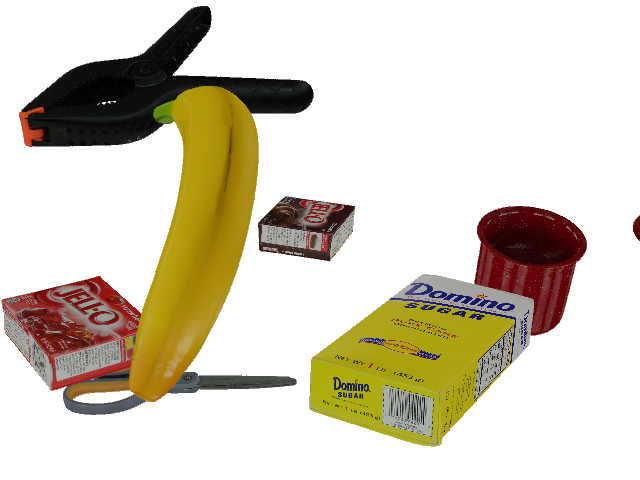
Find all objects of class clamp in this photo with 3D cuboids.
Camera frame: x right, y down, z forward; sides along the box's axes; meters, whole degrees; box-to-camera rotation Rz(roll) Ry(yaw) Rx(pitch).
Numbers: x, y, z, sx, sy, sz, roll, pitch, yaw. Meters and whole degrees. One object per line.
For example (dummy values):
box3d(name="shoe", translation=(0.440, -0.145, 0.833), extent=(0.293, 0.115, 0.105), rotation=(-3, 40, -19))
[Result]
box3d(name="clamp", translation=(-0.121, -0.112, 0.807), extent=(0.209, 0.036, 0.165), rotation=(-29, 47, -31))

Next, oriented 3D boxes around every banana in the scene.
box3d(name="banana", translation=(-0.058, -0.016, 0.514), extent=(0.037, 0.198, 0.070), rotation=(25, -50, -24))

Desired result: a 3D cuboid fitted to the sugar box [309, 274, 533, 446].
box3d(name="sugar box", translation=(0.075, 0.075, 0.738), extent=(0.093, 0.048, 0.175), rotation=(13, 25, 26))

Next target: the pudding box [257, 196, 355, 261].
box3d(name="pudding box", translation=(-0.015, -0.015, 1.254), extent=(0.090, 0.039, 0.113), rotation=(7, 23, 13))

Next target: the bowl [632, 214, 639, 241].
box3d(name="bowl", translation=(0.417, 0.015, 1.149), extent=(0.162, 0.055, 0.162), rotation=(-1, 25, 0))

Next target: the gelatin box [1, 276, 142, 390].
box3d(name="gelatin box", translation=(-0.161, 0.058, 0.708), extent=(0.073, 0.030, 0.089), rotation=(-14, 29, -31))

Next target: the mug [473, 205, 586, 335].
box3d(name="mug", translation=(0.178, 0.022, 0.938), extent=(0.093, 0.081, 0.117), rotation=(4, 35, 1))

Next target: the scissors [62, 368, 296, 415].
box3d(name="scissors", translation=(-0.131, 0.118, 0.961), extent=(0.201, 0.016, 0.096), rotation=(-8, 31, -18))
